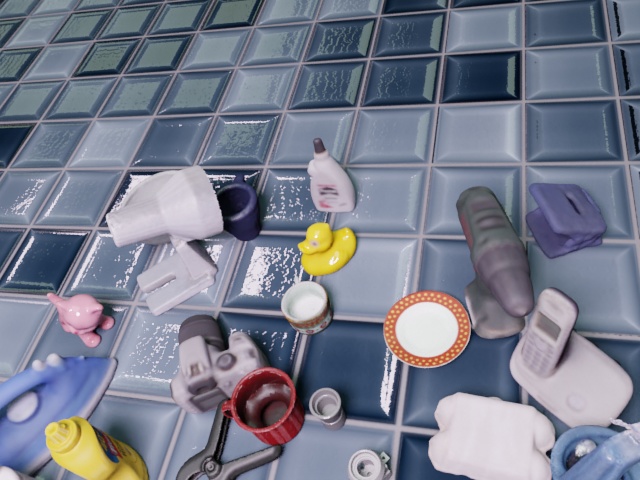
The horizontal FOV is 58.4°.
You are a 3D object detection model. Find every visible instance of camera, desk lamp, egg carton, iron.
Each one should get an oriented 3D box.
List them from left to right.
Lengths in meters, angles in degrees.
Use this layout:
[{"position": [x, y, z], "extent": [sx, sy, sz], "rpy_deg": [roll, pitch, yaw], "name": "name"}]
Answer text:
[{"position": [-0.446, 0.250, 0.874], "extent": [0.118, 0.142, 0.259], "rpy_deg": [32, 68, 33], "name": "iron"}, {"position": [-0.246, -0.002, 0.962], "extent": [0.203, 0.214, 0.117], "rpy_deg": [-32, 52, -9], "name": "desk lamp"}, {"position": [-0.164, 0.173, 0.879], "extent": [0.143, 0.101, 0.136], "rpy_deg": [-23, 51, -2], "name": "camera"}, {"position": [0.218, 0.256, 0.729], "extent": [0.150, 0.069, 0.107], "rpy_deg": [6, 56, 20], "name": "egg carton"}]

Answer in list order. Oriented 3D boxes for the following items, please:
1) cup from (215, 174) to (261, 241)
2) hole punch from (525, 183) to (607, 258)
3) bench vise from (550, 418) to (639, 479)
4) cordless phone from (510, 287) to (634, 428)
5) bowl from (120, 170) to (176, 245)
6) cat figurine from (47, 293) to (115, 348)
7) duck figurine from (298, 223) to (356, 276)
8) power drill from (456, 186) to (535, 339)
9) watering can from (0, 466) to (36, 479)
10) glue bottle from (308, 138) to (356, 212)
[{"position": [-0.144, -0.053, 1.048], "extent": [0.091, 0.095, 0.118], "rpy_deg": [-4, 53, 13], "name": "cup"}, {"position": [0.384, -0.043, 0.894], "extent": [0.101, 0.091, 0.108], "rpy_deg": [-17, 51, 3], "name": "hole punch"}, {"position": [0.284, 0.274, 0.600], "extent": [0.121, 0.220, 0.208], "rpy_deg": [34, 69, 33], "name": "bench vise"}, {"position": [0.314, 0.147, 0.709], "extent": [0.094, 0.185, 0.147], "rpy_deg": [-40, 54, -15], "name": "cordless phone"}, {"position": [-0.294, -0.050, 1.101], "extent": [0.167, 0.075, 0.167], "rpy_deg": [-8, 52, 10], "name": "bowl"}, {"position": [-0.414, 0.123, 0.976], "extent": [0.127, 0.118, 0.067], "rpy_deg": [20, 62, 28], "name": "cat figurine"}, {"position": [0.009, 0.003, 0.968], "extent": [0.104, 0.086, 0.077], "rpy_deg": [-30, 52, -8], "name": "duck figurine"}, {"position": [0.242, 0.048, 0.790], "extent": [0.075, 0.209, 0.229], "rpy_deg": [-13, 51, 6], "name": "power drill"}, {"position": [-0.439, 0.356, 0.758], "extent": [0.173, 0.194, 0.100], "rpy_deg": [-20, 51, 0], "name": "watering can"}, {"position": [0.012, -0.114, 1.000], "extent": [0.078, 0.173, 0.037], "rpy_deg": [-1, 54, 15], "name": "glue bottle"}]
